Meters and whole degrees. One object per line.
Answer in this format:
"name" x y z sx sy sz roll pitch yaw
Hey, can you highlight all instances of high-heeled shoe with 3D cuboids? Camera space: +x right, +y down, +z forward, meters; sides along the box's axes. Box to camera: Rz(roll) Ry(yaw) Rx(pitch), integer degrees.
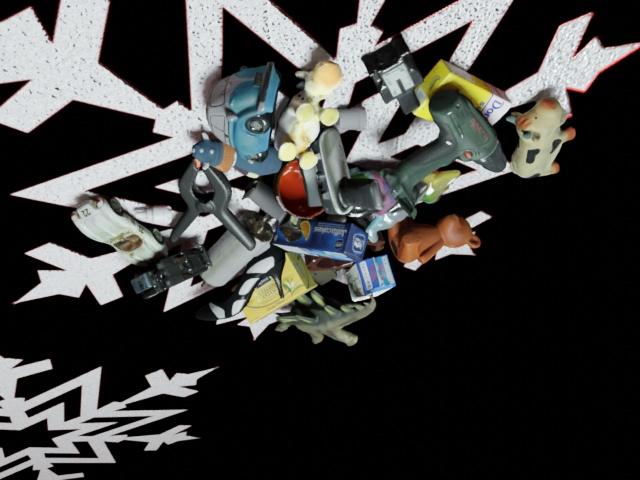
"high-heeled shoe" -0.182 0.083 1.156 0.249 0.145 0.086 -17 -176 15

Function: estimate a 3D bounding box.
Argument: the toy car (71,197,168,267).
"toy car" -0.357 -0.012 0.973 0.073 0.056 0.201 -25 146 11

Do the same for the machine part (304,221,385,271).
"machine part" 0.049 0.013 1.157 0.179 0.056 0.179 -16 164 -5

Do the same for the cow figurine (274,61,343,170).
"cow figurine" -0.020 -0.204 0.835 0.068 0.098 0.167 13 118 -29

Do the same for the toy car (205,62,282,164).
"toy car" -0.117 -0.191 0.800 0.103 0.109 0.161 13 153 -5

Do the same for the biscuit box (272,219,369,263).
"biscuit box" -0.002 -0.003 1.046 0.203 0.063 0.059 7 166 43

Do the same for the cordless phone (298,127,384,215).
"cordless phone" 0.040 -0.111 0.869 0.089 0.146 0.184 -17 -167 -20

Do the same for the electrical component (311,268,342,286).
"electrical component" 0.005 0.072 1.278 0.078 0.045 0.102 39 118 -20

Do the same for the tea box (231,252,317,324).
"tea box" -0.104 0.106 1.210 0.169 0.098 0.068 -35 171 22

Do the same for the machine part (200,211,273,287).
"machine part" -0.173 0.019 1.087 0.079 0.079 0.243 17 133 -41

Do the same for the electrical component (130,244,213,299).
"electrical component" -0.294 0.064 1.045 0.115 0.058 0.134 -25 -179 41

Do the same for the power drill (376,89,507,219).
"power drill" 0.214 -0.131 0.925 0.207 0.086 0.231 -36 137 10

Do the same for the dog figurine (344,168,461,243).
"dog figurine" 0.152 -0.107 1.032 0.219 0.108 0.191 -33 141 15

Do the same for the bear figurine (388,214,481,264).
"bear figurine" 0.255 -0.020 1.190 0.196 0.120 0.131 -17 143 -5

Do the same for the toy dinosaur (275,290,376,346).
"toy dinosaur" 0.011 0.184 1.307 0.198 0.105 0.471 24 152 -32

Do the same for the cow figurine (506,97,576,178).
"cow figurine" 0.421 -0.197 1.046 0.127 0.085 0.194 -19 148 -9

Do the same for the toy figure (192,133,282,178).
"toy figure" -0.139 -0.138 0.887 0.154 0.064 0.058 2 156 -28

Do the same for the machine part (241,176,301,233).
"machine part" -0.081 -0.073 1.008 0.138 0.084 0.039 29 158 -37

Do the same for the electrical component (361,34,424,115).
"electrical component" 0.124 -0.255 0.850 0.075 0.048 0.119 -29 145 18
